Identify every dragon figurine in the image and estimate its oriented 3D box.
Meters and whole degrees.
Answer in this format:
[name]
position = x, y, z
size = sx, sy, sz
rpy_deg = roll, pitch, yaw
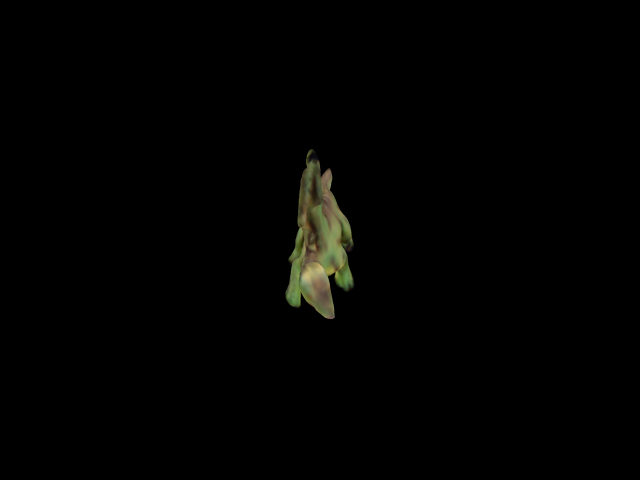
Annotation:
[dragon figurine]
position = 0.003, -0.043, 0.850
size = 0.122, 0.420, 0.237
rpy_deg = 0, -38, 0
